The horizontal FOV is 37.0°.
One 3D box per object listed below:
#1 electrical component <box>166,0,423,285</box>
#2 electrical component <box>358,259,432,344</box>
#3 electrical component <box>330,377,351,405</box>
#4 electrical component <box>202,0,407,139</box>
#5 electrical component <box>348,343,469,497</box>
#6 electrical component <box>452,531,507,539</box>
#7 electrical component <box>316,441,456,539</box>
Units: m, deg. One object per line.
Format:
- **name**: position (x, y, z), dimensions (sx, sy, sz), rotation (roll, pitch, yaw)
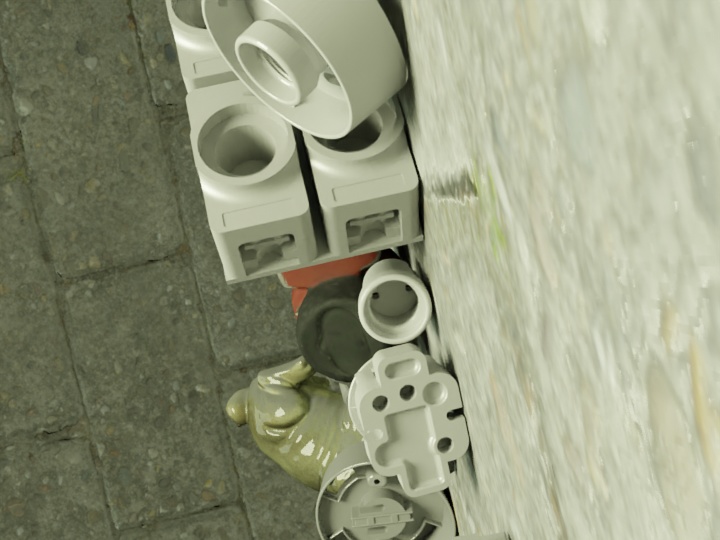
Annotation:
- **electrical component**: position (-0.040, -0.097, 0.582), dimensions (0.060, 0.105, 0.186), rotation (83, 173, -61)
- **electrical component**: position (0.019, 0.016, 0.607), dimensions (0.046, 0.040, 0.040), rotation (-94, -8, -74)
- **electrical component**: position (0.005, 0.059, 0.794), dimensions (0.138, 0.052, 0.073), rotation (68, -175, -56)
- **electrical component**: position (-0.023, -0.111, 0.494), dimensions (0.099, 0.064, 0.099), rotation (36, 161, 15)
- **electrical component**: position (0.025, 0.076, 0.589), dimensions (0.057, 0.058, 0.078), rotation (-131, 28, -77)
- **electrical component**: position (0.055, 0.154, 0.486), dimensions (0.055, 0.048, 0.066), rotation (-86, -16, -76)
- **electrical component**: position (0.017, 0.174, 0.782), dimensions (0.064, 0.099, 0.099), rotation (-93, -9, -72)
